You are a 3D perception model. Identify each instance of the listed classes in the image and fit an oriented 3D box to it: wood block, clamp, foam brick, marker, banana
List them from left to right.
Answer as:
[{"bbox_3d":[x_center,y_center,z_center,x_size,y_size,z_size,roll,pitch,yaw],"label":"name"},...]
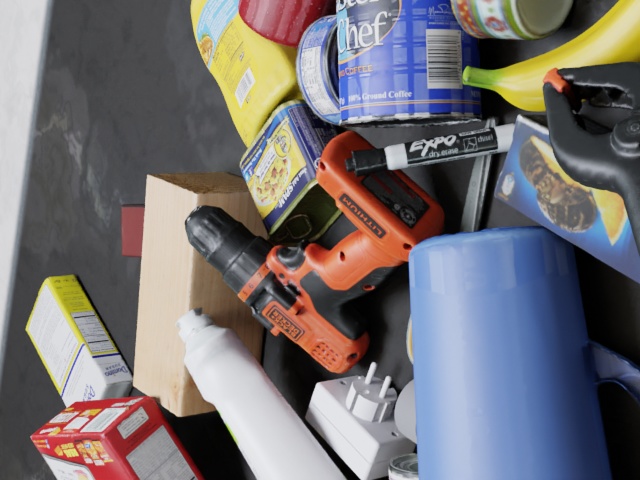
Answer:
[{"bbox_3d":[-0.148,-0.010,1.044,0.051,0.078,0.053,1,92,51],"label":"foam brick"},{"bbox_3d":[-0.108,0.046,0.991,0.091,0.090,0.206,20,109,48],"label":"wood block"},{"bbox_3d":[0.077,-0.062,0.743,0.020,0.121,0.020,170,90,-90],"label":"marker"},{"bbox_3d":[0.179,-0.134,0.645,0.198,0.069,0.037,-39,38,34],"label":"banana"},{"bbox_3d":[0.177,-0.043,0.586,0.120,0.039,0.172,-47,40,-7],"label":"clamp"}]

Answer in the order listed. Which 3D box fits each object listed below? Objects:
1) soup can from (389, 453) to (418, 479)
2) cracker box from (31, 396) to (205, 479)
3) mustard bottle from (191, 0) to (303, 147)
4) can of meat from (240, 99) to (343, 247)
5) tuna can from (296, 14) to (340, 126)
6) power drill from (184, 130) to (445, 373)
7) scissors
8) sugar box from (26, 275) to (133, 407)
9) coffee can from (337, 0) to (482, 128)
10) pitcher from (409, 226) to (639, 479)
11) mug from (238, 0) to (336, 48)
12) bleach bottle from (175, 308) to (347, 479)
[{"bbox_3d":[0.084,0.215,0.789,0.069,0.068,0.102,2,94,50],"label":"soup can"},{"bbox_3d":[-0.169,0.256,1.037,0.164,0.072,0.213,-15,109,51],"label":"cracker box"},{"bbox_3d":[-0.069,-0.180,0.946,0.192,0.058,0.096,62,140,26],"label":"mustard bottle"},{"bbox_3d":[-0.018,-0.056,0.899,0.102,0.057,0.084,-49,56,41],"label":"can of meat"},{"bbox_3d":[0.025,-0.132,0.816,0.034,0.085,0.086,0,94,49],"label":"tuna can"},{"bbox_3d":[-0.005,0.001,0.829,0.184,0.057,0.188,40,136,0],"label":"power drill"},{"bbox_3d":[0.115,0.021,0.773,0.096,0.016,0.202,46,127,39],"label":"scissors"},{"bbox_3d":[-0.281,0.133,1.245,0.176,0.048,0.093,51,129,31],"label":"sugar box"},{"bbox_3d":[0.062,-0.152,0.755,0.103,0.102,0.140,2,95,51],"label":"coffee can"},{"bbox_3d":[0.132,0.115,0.690,0.145,0.149,0.243,162,104,-66],"label":"pitcher"},{"bbox_3d":[-0.008,-0.204,0.859,0.117,0.093,0.082,27,125,7],"label":"mug"},{"bbox_3d":[-0.042,0.161,0.879,0.251,0.068,0.102,54,166,15],"label":"bleach bottle"}]
